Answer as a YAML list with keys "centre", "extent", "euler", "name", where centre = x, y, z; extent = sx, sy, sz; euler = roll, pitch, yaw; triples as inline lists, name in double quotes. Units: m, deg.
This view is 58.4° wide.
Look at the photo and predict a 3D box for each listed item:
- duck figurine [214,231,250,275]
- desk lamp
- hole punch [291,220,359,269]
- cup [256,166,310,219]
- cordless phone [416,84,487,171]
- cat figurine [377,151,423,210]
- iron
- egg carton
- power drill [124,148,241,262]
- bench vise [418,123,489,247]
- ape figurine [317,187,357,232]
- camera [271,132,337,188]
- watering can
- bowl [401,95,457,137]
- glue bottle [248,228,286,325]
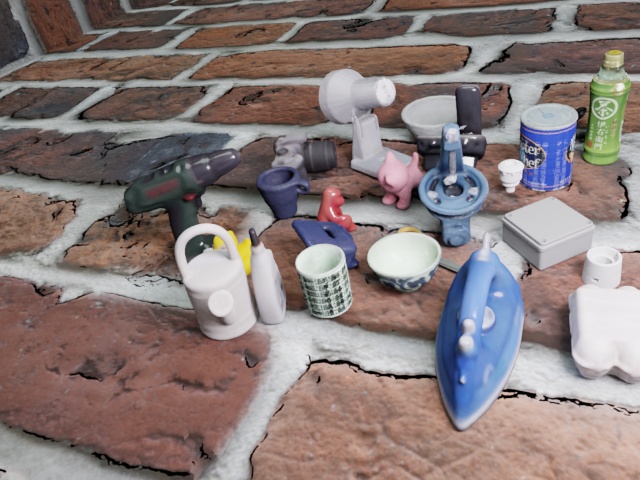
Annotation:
- centre: [-0.165, 0.022, 1.059]
  extent: [0.077, 0.086, 0.105]
  euler: [20, 46, 36]
  name: "duck figurine"
- centre: [0.105, -0.265, 1.266]
  extent: [0.118, 0.214, 0.202]
  euler: [-33, 41, -27]
  name: "desk lamp"
- centre: [0.009, 0.004, 1.030]
  extent: [0.101, 0.091, 0.108]
  euler: [-21, 37, -13]
  name: "hole punch"
- centre: [-0.066, -0.091, 1.177]
  extent: [0.117, 0.095, 0.092]
  euler: [9, 40, 26]
  name: "cup"
- centre: [0.276, -0.242, 1.211]
  extent: [0.147, 0.185, 0.094]
  euler: [1, 37, 17]
  name: "cordless phone"
- centre: [0.161, -0.128, 1.145]
  extent: [0.067, 0.118, 0.128]
  euler: [24, 48, 39]
  name: "cat figurine"
- centre: [0.212, 0.113, 0.781]
  extent: [0.118, 0.142, 0.258]
  euler: [5, 39, 21]
  name: "iron"
- centre: [0.395, 0.123, 0.777]
  extent: [0.107, 0.069, 0.150]
  euler: [2, 38, 18]
  name: "egg carton"
- centre: [-0.240, -0.062, 1.089]
  extent: [0.229, 0.209, 0.075]
  euler: [-12, 36, -1]
  name: "power drill"
- centre: [0.225, -0.125, 1.035]
  extent: [0.121, 0.220, 0.207]
  euler: [-15, 36, -4]
  name: "bench vise"
- centre: [0.028, -0.060, 1.112]
  extent: [0.076, 0.092, 0.077]
  euler: [-9, 36, 4]
  name: "ape figurine"
- centre: [-0.034, -0.187, 1.295]
  extent: [0.136, 0.101, 0.143]
  euler: [-6, 36, 8]
  name: "camera"
- centre: [-0.164, 0.062, 0.911]
  extent: [0.101, 0.194, 0.172]
  euler: [-32, 40, -26]
  name: "watering can"
- centre: [0.277, -0.275, 1.351]
  extent: [0.167, 0.075, 0.167]
  euler: [-8, 36, 6]
  name: "bowl"
- centre: [-0.089, 0.051, 0.922]
  extent: [0.037, 0.173, 0.078]
  euler: [-6, 36, 8]
  name: "glue bottle"
